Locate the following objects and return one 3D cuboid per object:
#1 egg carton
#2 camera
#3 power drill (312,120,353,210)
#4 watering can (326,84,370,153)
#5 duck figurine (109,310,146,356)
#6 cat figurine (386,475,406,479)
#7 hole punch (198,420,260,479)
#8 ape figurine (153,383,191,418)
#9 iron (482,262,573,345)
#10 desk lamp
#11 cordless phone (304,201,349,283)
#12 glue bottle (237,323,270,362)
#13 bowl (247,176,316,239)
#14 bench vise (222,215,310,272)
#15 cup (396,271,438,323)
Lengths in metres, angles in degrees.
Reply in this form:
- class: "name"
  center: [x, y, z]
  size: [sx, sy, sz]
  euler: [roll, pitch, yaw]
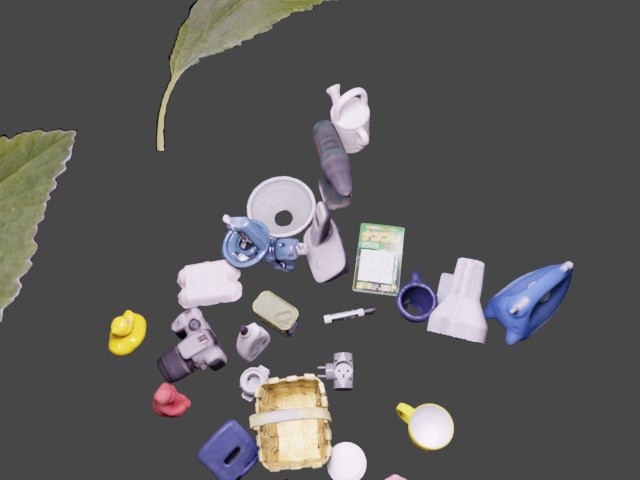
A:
- class: "egg carton"
  center: [-0.258, 0.104, 1.344]
  size: [0.150, 0.069, 0.107]
  euler: [-10, 66, -2]
- class: "camera"
  center: [-0.297, 0.240, 1.268]
  size: [0.137, 0.101, 0.143]
  euler: [-31, 68, -11]
- class: "power drill"
  center: [0.036, -0.161, 1.374]
  size: [0.075, 0.208, 0.229]
  euler: [-15, 66, -4]
- class: "watering can"
  center: [0.071, -0.318, 1.450]
  size: [0.172, 0.194, 0.101]
  euler: [36, 72, 17]
- class: "duck figurine"
  center: [-0.447, 0.207, 1.298]
  size: [0.077, 0.086, 0.105]
  euler: [23, 69, 12]
- class: "cat figurine"
  center: [0.170, 0.499, 1.122]
  size: [0.127, 0.118, 0.067]
  euler: [4, 66, 5]
- class: "hole punch"
  center: [-0.180, 0.438, 1.180]
  size: [0.101, 0.091, 0.109]
  euler: [40, 73, 18]
- class: "ape figurine"
  center: [-0.327, 0.343, 1.228]
  size: [0.076, 0.092, 0.077]
  euler: [-17, 66, -5]
- class: "iron"
  center: [0.488, 0.111, 1.268]
  size: [0.258, 0.141, 0.118]
  euler: [-37, 69, -13]
- class: "desk lamp"
  center: [0.297, 0.138, 1.225]
  size: [0.117, 0.214, 0.203]
  euler: [12, 67, 8]
- class: "cordless phone"
  center: [0.012, 0.005, 1.313]
  size: [0.094, 0.185, 0.147]
  euler: [-18, 66, -5]
- class: "glue bottle"
  center: [-0.151, 0.211, 1.235]
  size: [0.037, 0.173, 0.078]
  euler: [40, 73, 18]
- class: "bowl"
  center: [-0.092, -0.069, 1.412]
  size: [0.167, 0.075, 0.167]
  euler: [-1, 66, 2]
- class: "bench vise"
  center: [-0.135, -0.008, 1.307]
  size: [0.207, 0.220, 0.121]
  euler: [-12, 66, -2]
- class: "cup"
  center: [0.214, 0.138, 1.294]
  size: [0.091, 0.095, 0.118]
  euler: [-1, 66, 2]
